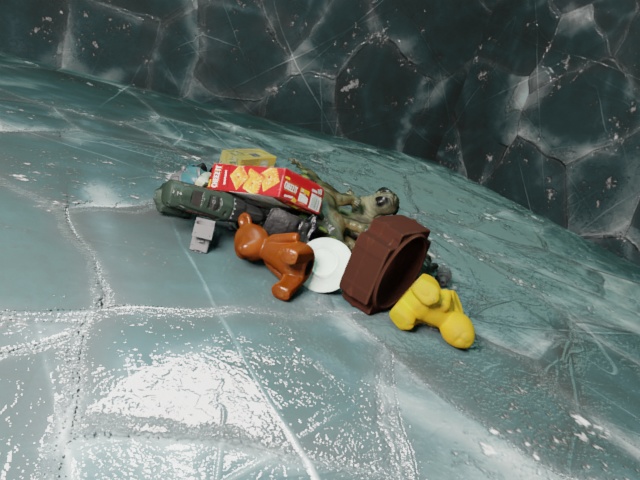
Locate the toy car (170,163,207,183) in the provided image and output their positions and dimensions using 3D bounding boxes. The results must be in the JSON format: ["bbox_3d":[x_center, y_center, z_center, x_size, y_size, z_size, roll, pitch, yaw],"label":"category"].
[{"bbox_3d":[-0.350,-0.153,1.434,0.103,0.109,0.162,-5,15,-11],"label":"toy car"}]

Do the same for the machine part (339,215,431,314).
[{"bbox_3d":[0.146,0.052,1.159,0.087,0.200,0.201,34,23,31],"label":"machine part"}]

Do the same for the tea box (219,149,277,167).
[{"bbox_3d":[-0.201,-0.192,1.461,0.068,0.098,0.169,28,20,23],"label":"tea box"}]

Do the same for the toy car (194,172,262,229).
[{"bbox_3d":[-0.226,-0.090,1.350,0.201,0.056,0.073,45,31,-9],"label":"toy car"}]

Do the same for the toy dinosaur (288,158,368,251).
[{"bbox_3d":[0.004,-0.097,1.392,0.198,0.105,0.472,22,22,-22],"label":"toy dinosaur"}]

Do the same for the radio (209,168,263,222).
[{"bbox_3d":[-0.238,-0.129,1.508,0.131,0.073,0.230,9,20,-27],"label":"radio"}]

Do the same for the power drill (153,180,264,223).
[{"bbox_3d":[-0.271,-0.079,1.230,0.232,0.086,0.208,15,1,-41],"label":"power drill"}]

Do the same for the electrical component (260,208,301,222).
[{"bbox_3d":[-0.091,-0.057,1.401,0.115,0.058,0.134,54,22,0],"label":"electrical component"}]

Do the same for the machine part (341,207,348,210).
[{"bbox_3d":[0.004,-0.074,1.553,0.243,0.079,0.079,9,20,-45],"label":"machine part"}]

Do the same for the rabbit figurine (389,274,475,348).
[{"bbox_3d":[0.251,0.162,1.139,0.173,0.122,0.162,39,14,14],"label":"rabbit figurine"}]

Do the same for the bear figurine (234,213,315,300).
[{"bbox_3d":[-0.113,0.026,1.120,0.196,0.120,0.132,23,22,16],"label":"bear figurine"}]

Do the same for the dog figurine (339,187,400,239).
[{"bbox_3d":[0.156,-0.063,1.515,0.191,0.121,0.172,5,-33,44],"label":"dog figurine"}]

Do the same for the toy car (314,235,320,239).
[{"bbox_3d":[0.028,0.043,1.306,0.202,0.053,0.089,29,16,16],"label":"toy car"}]

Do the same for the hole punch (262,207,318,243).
[{"bbox_3d":[-0.076,-0.007,1.246,0.116,0.142,0.092,25,-3,2],"label":"hole punch"}]

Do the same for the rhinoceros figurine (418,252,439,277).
[{"bbox_3d":[0.260,0.072,1.418,0.112,0.073,0.190,20,19,9],"label":"rhinoceros figurine"}]
